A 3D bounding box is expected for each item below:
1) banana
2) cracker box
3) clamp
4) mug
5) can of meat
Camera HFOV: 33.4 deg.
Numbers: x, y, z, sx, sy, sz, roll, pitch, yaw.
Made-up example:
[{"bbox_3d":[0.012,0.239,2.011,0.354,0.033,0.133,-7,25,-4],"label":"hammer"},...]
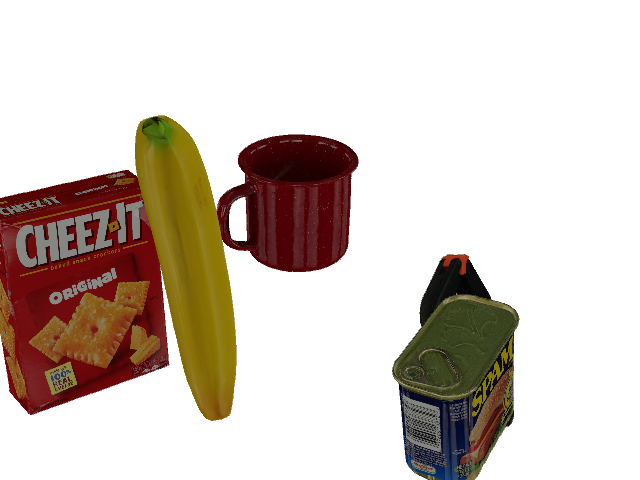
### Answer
[{"bbox_3d":[-0.076,0.008,0.596,0.037,0.198,0.069,-4,32,9],"label":"banana"},{"bbox_3d":[-0.247,0.052,1.097,0.163,0.214,0.072,-16,27,-31],"label":"cracker box"},{"bbox_3d":[0.119,0.101,0.975,0.120,0.171,0.039,-13,2,-40],"label":"clamp"},{"bbox_3d":[-0.028,-0.025,0.833,0.117,0.081,0.093,-18,34,-30],"label":"mug"},{"bbox_3d":[0.093,0.100,0.713,0.058,0.084,0.102,13,38,28],"label":"can of meat"}]
